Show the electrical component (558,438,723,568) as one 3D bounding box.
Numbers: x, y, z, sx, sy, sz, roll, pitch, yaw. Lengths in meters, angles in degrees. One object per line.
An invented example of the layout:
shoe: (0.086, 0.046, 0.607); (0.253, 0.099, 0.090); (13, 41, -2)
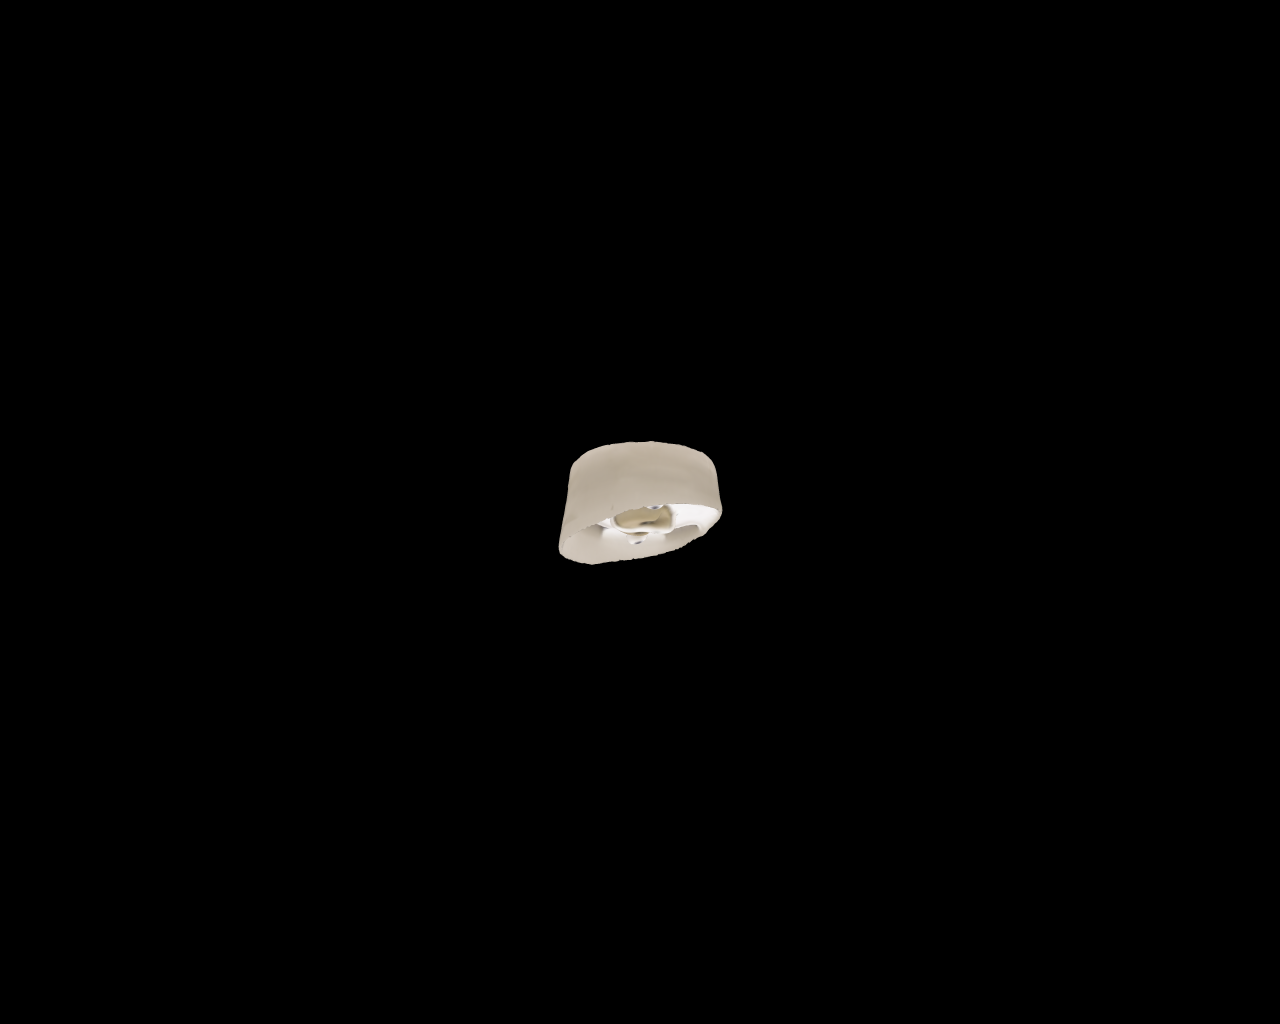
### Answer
electrical component: (0.001, -0.003, 0.650); (0.099, 0.064, 0.099); (0, -22, 0)
